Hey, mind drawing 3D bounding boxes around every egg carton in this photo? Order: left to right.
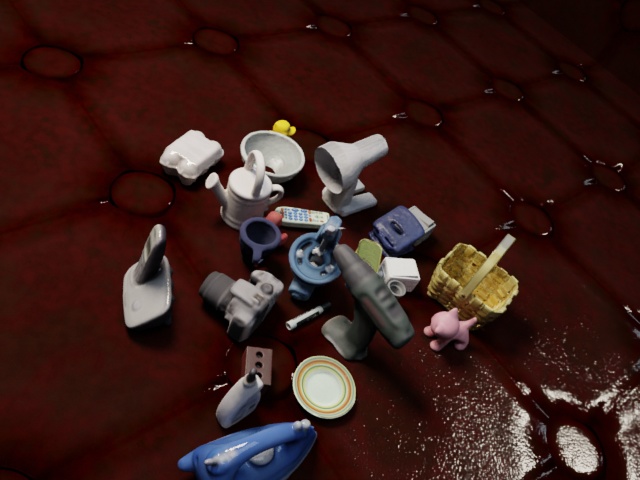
[{"bbox_3d":[-0.311,-0.203,1.392,0.107,0.069,0.150,32,47,6],"label":"egg carton"}]

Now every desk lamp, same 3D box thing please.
[{"bbox_3d":[0.073,-0.165,1.422,0.204,0.213,0.117,-21,61,-35],"label":"desk lamp"}]

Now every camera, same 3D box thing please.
[{"bbox_3d":[-0.164,0.108,1.165,0.136,0.100,0.143,33,47,7],"label":"camera"}]

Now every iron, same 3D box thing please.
[{"bbox_3d":[-0.096,0.350,0.958,0.259,0.141,0.118,-15,58,-32],"label":"iron"}]

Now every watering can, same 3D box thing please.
[{"bbox_3d":[-0.166,-0.117,1.293,0.173,0.194,0.100,-20,61,-34],"label":"watering can"}]

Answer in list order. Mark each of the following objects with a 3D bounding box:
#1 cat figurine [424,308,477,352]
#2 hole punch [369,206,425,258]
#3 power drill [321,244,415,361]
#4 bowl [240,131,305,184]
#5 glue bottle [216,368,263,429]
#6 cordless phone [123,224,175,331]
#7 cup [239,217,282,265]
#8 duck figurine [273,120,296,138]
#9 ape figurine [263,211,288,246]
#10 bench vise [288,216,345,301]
[{"bbox_3d":[0.290,0.193,1.272,0.128,0.117,0.067,-1,52,-24],"label":"cat figurine"},{"bbox_3d":[0.192,-0.017,1.429,0.101,0.091,0.108,-21,62,-35],"label":"hole punch"},{"bbox_3d":[0.080,0.145,1.162,0.076,0.208,0.229,-30,67,-38],"label":"power drill"},{"bbox_3d":[-0.127,-0.199,1.463,0.168,0.074,0.167,12,48,-13],"label":"bowl"},{"bbox_3d":[-0.131,0.266,0.994,0.078,0.173,0.037,-25,64,-37],"label":"glue bottle"},{"bbox_3d":[-0.316,0.071,1.075,0.094,0.185,0.147,-2,52,-24],"label":"cordless phone"},{"bbox_3d":[-0.139,0.022,1.254,0.092,0.095,0.117,13,48,-12],"label":"cup"},{"bbox_3d":[-0.113,-0.282,1.533,0.105,0.086,0.077,-4,53,-26],"label":"duck figurine"},{"bbox_3d":[-0.110,-0.028,1.311,0.076,0.092,0.077,-17,59,-33],"label":"ape figurine"},{"bbox_3d":[0.000,0.001,1.244,0.121,0.219,0.207,14,47,-11],"label":"bench vise"}]
